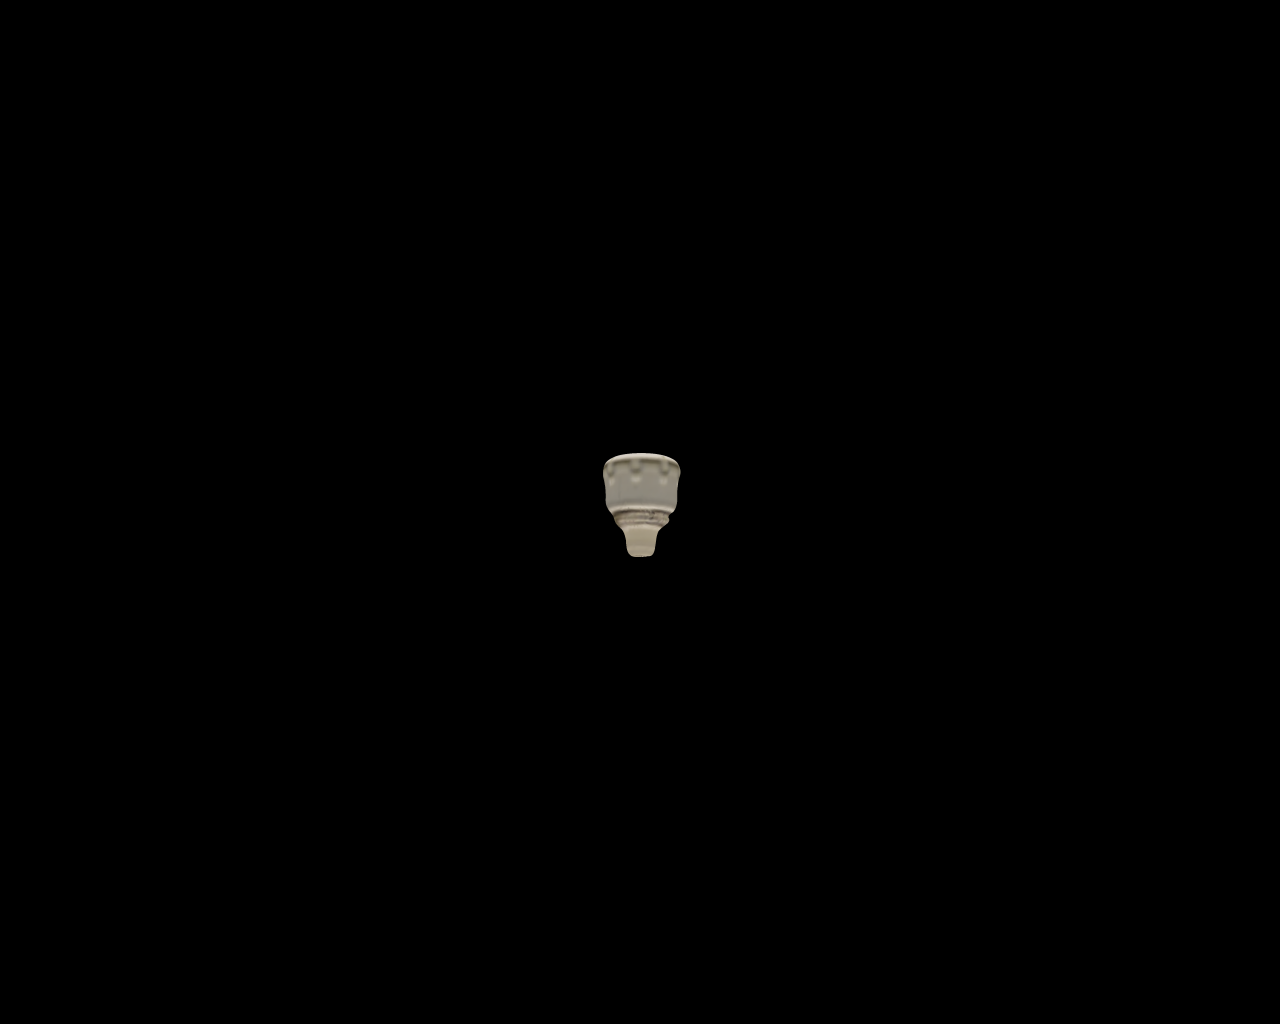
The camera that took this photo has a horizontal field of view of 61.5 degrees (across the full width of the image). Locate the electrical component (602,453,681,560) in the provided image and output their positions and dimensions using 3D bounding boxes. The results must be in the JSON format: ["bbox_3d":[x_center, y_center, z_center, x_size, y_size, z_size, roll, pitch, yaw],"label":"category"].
[{"bbox_3d":[0.001,-0.003,0.650,0.048,0.062,0.048,0,-10,0],"label":"electrical component"}]
